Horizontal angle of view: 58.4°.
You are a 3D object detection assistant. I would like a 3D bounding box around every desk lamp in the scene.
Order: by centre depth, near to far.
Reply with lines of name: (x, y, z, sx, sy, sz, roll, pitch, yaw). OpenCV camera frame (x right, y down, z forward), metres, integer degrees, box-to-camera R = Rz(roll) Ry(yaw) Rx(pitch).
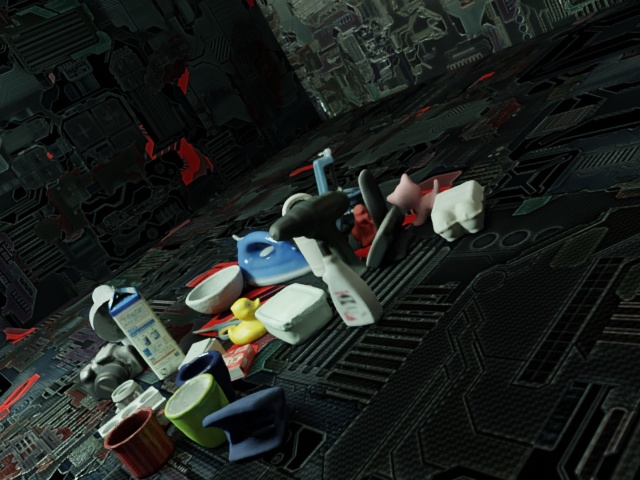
desk lamp: (-0.500, 0.215, 1.461, 0.118, 0.214, 0.202, -36, 18, -18)

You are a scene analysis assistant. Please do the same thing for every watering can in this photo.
watering can: (-0.011, -0.020, 1.330, 0.101, 0.194, 0.172, -41, 19, -29)

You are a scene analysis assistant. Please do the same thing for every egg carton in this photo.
egg carton: (0.283, -0.061, 1.161, 0.107, 0.069, 0.150, -23, 19, 26)

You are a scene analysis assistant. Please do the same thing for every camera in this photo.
camera: (-0.510, 0.321, 1.369, 0.143, 0.101, 0.136, -30, 17, 4)

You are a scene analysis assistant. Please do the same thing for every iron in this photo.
iron: (-0.127, 0.031, 1.477, 0.257, 0.141, 0.119, -12, 25, 48)

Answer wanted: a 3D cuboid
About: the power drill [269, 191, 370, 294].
power drill: (0.011, 0.004, 1.198, 0.075, 0.209, 0.230, -15, 23, 41)

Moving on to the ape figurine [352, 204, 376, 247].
ape figurine: (0.108, -0.042, 1.369, 0.077, 0.092, 0.076, -21, 19, 28)

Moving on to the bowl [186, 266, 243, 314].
bowl: (-0.263, 0.143, 1.503, 0.167, 0.075, 0.167, -28, 17, 10)

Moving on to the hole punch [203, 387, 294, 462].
hole punch: (-0.108, 0.263, 0.862, 0.108, 0.091, 0.101, -24, 18, 20)

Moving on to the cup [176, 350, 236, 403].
cup: (-0.202, 0.260, 1.025, 0.117, 0.095, 0.092, -11, 26, 49)

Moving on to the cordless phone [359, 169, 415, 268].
cordless phone: (0.115, -0.047, 1.208, 0.094, 0.185, 0.148, -22, 19, 26)

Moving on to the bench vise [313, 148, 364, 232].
bench vise: (0.026, -0.112, 1.487, 0.208, 0.220, 0.121, -39, 19, -25)

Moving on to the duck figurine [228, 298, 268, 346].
duck figurine: (-0.158, 0.168, 1.230, 0.104, 0.086, 0.077, -33, 17, -7)

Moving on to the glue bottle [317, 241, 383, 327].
glue bottle: (0.041, 0.074, 1.005, 0.078, 0.173, 0.037, -17, 22, 38)

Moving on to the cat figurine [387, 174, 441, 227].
cat figurine: (0.222, -0.097, 1.285, 0.127, 0.118, 0.067, -17, 21, 38)
